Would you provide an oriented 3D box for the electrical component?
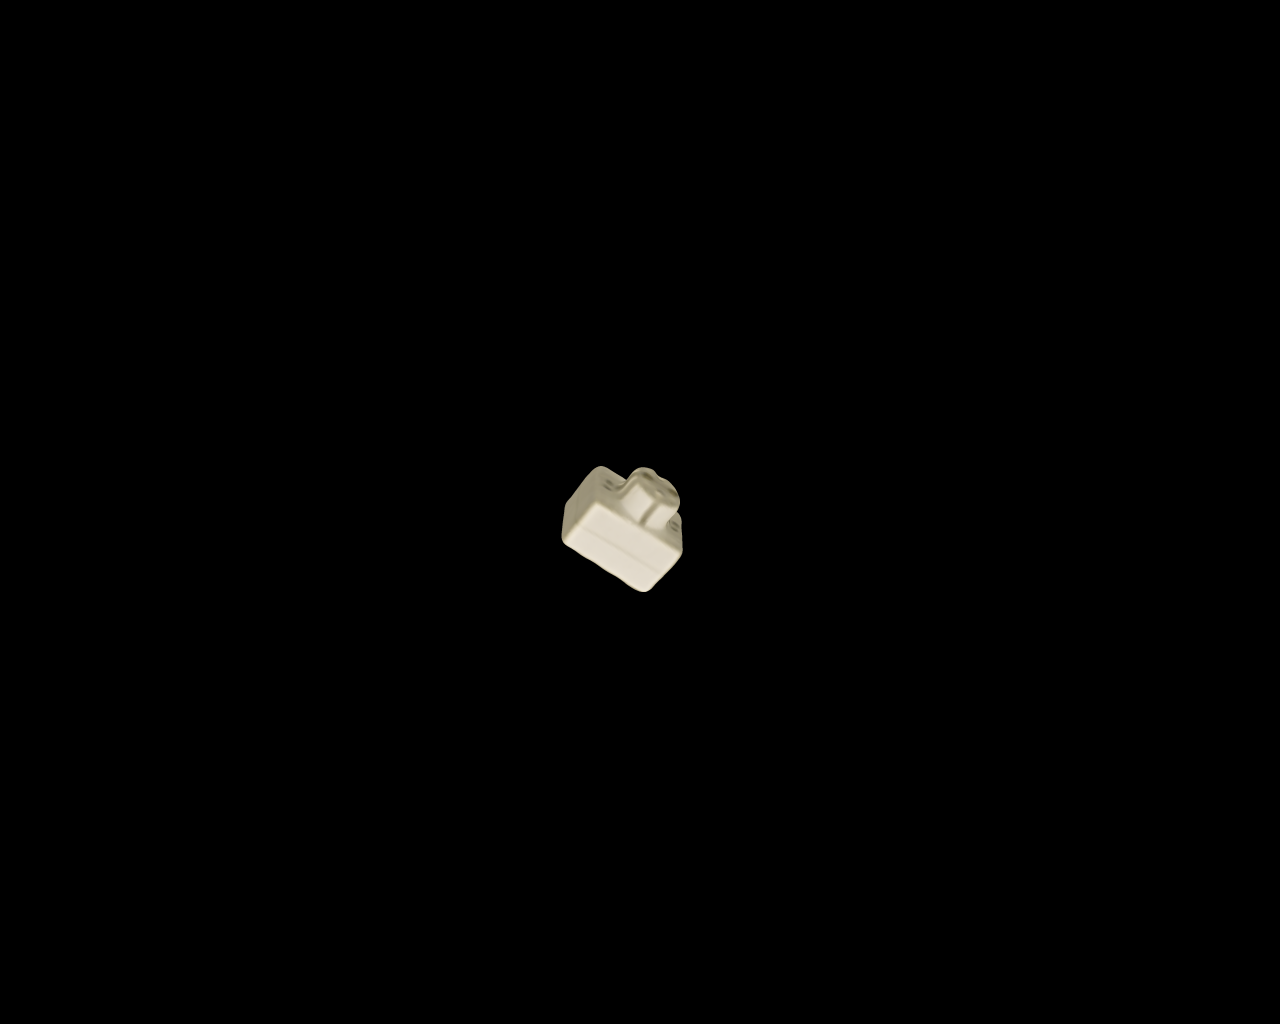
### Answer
[{"bbox_3d":[0.001,-0.003,0.650,0.065,0.076,0.047,32,26,-18],"label":"electrical component"}]
